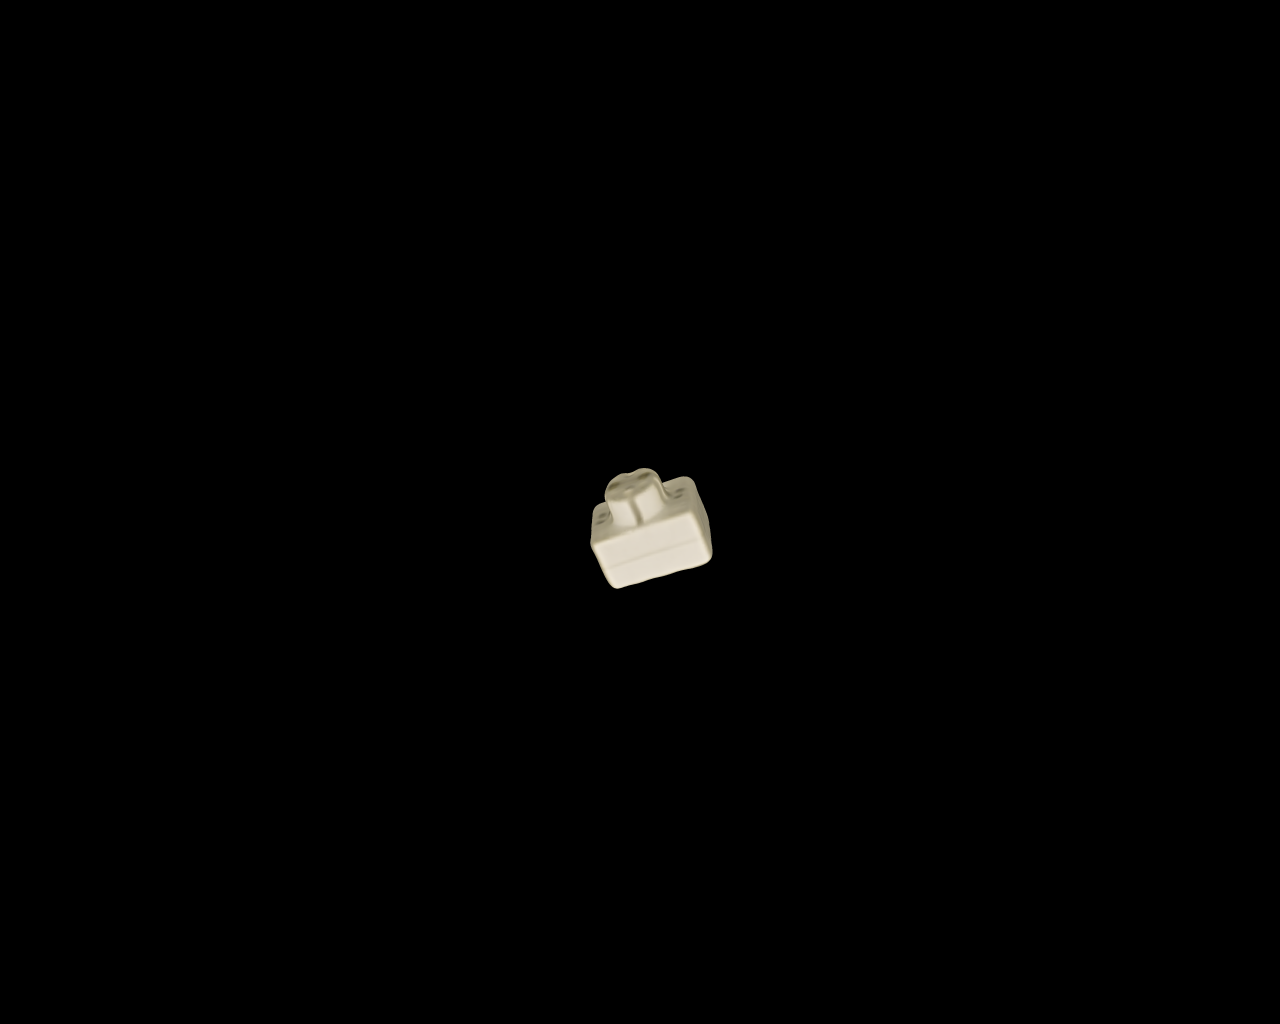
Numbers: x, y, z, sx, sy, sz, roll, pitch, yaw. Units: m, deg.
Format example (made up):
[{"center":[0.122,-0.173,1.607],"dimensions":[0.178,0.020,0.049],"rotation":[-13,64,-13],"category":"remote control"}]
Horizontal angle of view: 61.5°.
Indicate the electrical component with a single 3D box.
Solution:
[{"center":[0.001,-0.003,0.650],"dimensions":[0.066,0.076,0.047],"rotation":[-18,28,10],"category":"electrical component"}]
